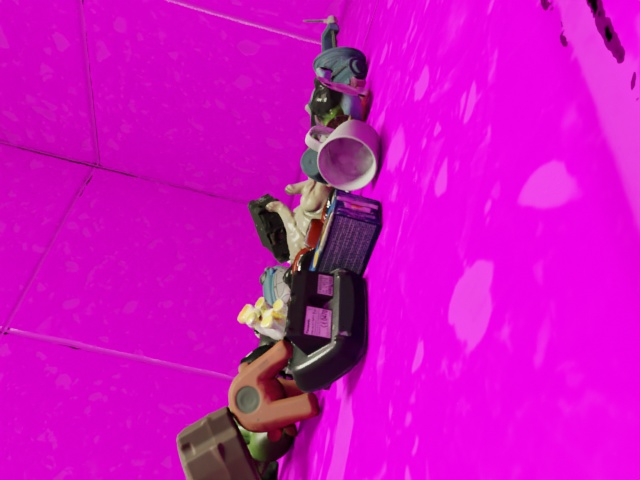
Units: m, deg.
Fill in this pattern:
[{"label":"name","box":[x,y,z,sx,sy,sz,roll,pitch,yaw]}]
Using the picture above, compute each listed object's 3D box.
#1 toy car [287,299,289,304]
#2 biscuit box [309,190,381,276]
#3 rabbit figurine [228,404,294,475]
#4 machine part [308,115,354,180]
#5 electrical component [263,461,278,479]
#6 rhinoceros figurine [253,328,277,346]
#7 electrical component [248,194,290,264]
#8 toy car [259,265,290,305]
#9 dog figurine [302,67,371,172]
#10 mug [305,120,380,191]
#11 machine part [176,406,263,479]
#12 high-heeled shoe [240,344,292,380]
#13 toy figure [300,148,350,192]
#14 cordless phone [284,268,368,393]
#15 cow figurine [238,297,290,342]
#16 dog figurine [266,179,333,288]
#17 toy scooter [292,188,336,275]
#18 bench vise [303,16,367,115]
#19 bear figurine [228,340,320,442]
[{"label":"toy car","box":[-0.056,0.165,1.187,0.089,0.053,0.202,-81,6,-59]},{"label":"biscuit box","box":[0.020,0.036,0.698,0.059,0.063,0.202,-83,9,-54]},{"label":"rabbit figurine","box":[-0.112,0.339,0.953,0.159,0.121,0.170,-60,23,-9]},{"label":"machine part","box":[0.028,-0.150,0.986,0.243,0.079,0.079,114,168,-65]},{"label":"electrical component","box":[-0.109,0.456,1.028,0.119,0.048,0.074,-104,29,-75]},{"label":"rhinoceros figurine","box":[-0.122,0.228,1.377,0.190,0.112,0.073,-99,19,-55]},{"label":"electrical component","box":[-0.094,-0.020,1.104,0.134,0.058,0.115,70,168,-17]},{"label":"toy car","box":[-0.086,0.124,1.343,0.103,0.109,0.162,-47,34,42]},{"label":"dog figurine","box":[0.024,-0.212,1.062,0.192,0.108,0.219,-90,10,-57]},{"label":"mug","box":[0.036,-0.131,0.765,0.107,0.110,0.080,-63,-8,-57]},{"label":"machine part","box":[-0.127,0.347,0.763,0.201,0.087,0.201,64,166,9]},{"label":"high-heeled shoe","box":[-0.128,0.270,1.112,0.248,0.145,0.086,-49,60,51]},{"label":"toy figure","box":[0.026,-0.111,0.856,0.154,0.058,0.064,3,-85,-60]},{"label":"cordless phone","box":[0.004,0.138,0.643,0.147,0.089,0.184,-85,0,-54]},{"label":"cow figurine","box":[-0.103,0.173,1.131,0.167,0.098,0.068,-5,48,56]},{"label":"dog figurine","box":[0.000,-0.002,0.968,0.172,0.121,0.190,-38,62,47]},{"label":"toy scooter","box":[0.002,0.017,0.851,0.135,0.075,0.184,125,164,-69]},{"label":"bench vise","box":[0.029,-0.394,1.242,0.223,0.129,0.240,140,127,-68]},{"label":"bear figurine","box":[-0.053,0.236,0.814,0.120,0.132,0.195,64,-171,24]}]
